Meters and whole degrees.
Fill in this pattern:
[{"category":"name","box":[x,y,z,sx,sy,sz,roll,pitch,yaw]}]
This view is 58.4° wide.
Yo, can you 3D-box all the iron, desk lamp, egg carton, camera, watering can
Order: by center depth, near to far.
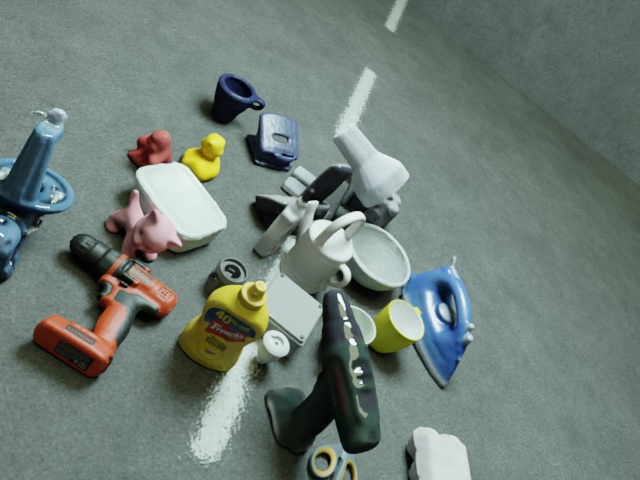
[{"category":"egg carton","box":[0.201,0.398,0.971,0.107,0.069,0.150,24,40,-22]},{"category":"watering can","box":[0.008,0.004,1.085,0.173,0.193,0.101,44,37,3]},{"category":"iron","box":[0.268,0.163,1.204,0.119,0.141,0.258,17,44,-29]},{"category":"desk lamp","box":[0.059,-0.138,1.255,0.203,0.213,0.118,38,37,-5]},{"category":"camera","box":[0.131,-0.126,1.401,0.143,0.100,0.137,31,38,-14]}]

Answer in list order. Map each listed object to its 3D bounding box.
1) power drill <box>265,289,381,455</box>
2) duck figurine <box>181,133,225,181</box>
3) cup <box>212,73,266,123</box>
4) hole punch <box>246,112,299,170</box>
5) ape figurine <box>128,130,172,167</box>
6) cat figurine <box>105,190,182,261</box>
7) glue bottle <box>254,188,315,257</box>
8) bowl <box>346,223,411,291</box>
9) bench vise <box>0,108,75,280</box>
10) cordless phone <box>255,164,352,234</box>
[{"category":"power drill","box":[0.004,0.218,0.857,0.076,0.208,0.229,6,49,-38]},{"category":"duck figurine","box":[-0.225,-0.172,1.142,0.077,0.086,0.105,39,37,-4]},{"category":"cup","box":[-0.192,-0.308,1.298,0.118,0.094,0.091,23,41,-23]},{"category":"hole punch","box":[-0.098,-0.223,1.301,0.109,0.091,0.101,7,49,-38]},{"category":"ape figurine","box":[-0.305,-0.168,1.061,0.076,0.092,0.077,18,43,-28]},{"category":"cat figurine","box":[-0.278,-0.021,0.918,0.067,0.117,0.127,-12,62,-47]},{"category":"glue bottle","box":[-0.060,-0.039,1.085,0.037,0.173,0.078,43,37,2]},{"category":"bowl","box":[0.109,0.048,1.230,0.168,0.074,0.167,24,40,-22]},{"category":"bench vise","box":[-0.390,-0.060,0.771,0.122,0.219,0.207,14,45,-32]},{"category":"cordless phone","box":[-0.031,-0.100,1.161,0.148,0.184,0.094,-1,54,-42]}]
